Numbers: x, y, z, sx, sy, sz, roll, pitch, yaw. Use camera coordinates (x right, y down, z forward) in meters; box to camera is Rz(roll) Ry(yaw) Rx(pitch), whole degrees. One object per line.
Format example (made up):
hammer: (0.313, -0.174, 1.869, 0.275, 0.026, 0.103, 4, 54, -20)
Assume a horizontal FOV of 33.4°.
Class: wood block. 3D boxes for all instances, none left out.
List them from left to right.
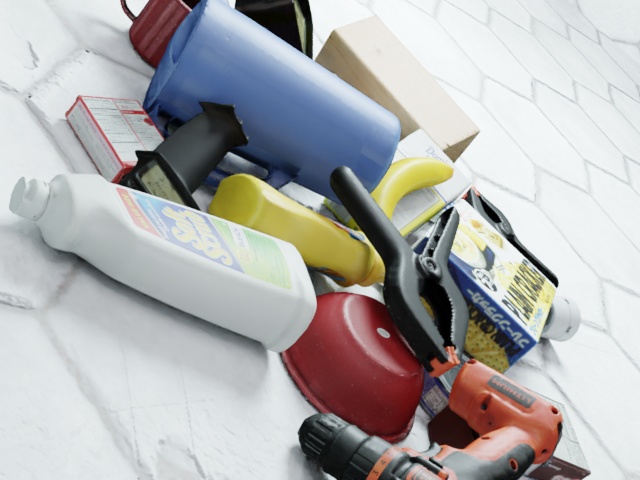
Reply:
wood block: (0.091, -0.174, 1.349, 0.090, 0.090, 0.206, -27, 72, -40)

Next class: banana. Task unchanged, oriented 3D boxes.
banana: (0.084, -0.047, 1.138, 0.069, 0.037, 0.197, 53, 42, -12)

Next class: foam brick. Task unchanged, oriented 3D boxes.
foam brick: (0.137, 0.189, 0.962, 0.051, 0.053, 0.078, 29, 32, -25)

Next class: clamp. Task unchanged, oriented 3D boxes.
clamp: (0.098, 0.030, 1.002, 0.164, 0.036, 0.210, 9, 51, -41)
clamp: (0.227, 0.001, 1.365, 0.171, 0.039, 0.120, 51, 22, 23)

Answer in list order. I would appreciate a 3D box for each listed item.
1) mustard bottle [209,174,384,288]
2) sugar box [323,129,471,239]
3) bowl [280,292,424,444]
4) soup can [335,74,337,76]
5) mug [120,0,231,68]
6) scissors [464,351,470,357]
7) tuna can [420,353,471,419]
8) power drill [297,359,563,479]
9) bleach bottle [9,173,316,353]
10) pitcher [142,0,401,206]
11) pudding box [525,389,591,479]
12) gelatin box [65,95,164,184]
mustard bottle: (-0.006, 0.001, 1.012, 0.191, 0.058, 0.096, 26, -3, -32)
sugar box: (0.090, -0.055, 1.209, 0.093, 0.048, 0.175, 48, 41, 7)
bowl: (0.040, 0.100, 0.955, 0.162, 0.055, 0.162, 33, 29, -21)
soup can: (0.031, -0.137, 1.265, 0.102, 0.069, 0.068, 44, 27, 0)
mug: (-0.159, -0.235, 1.132, 0.117, 0.082, 0.093, 33, 29, -19)
scissors: (0.100, 0.079, 1.104, 0.201, 0.016, 0.096, 35, 25, -16)
tuna can: (0.129, 0.143, 1.036, 0.086, 0.034, 0.086, 32, 30, -21)
power drill: (0.098, 0.168, 0.863, 0.185, 0.057, 0.187, 32, 37, 24)
bleach bottle: (-0.125, 0.010, 0.854, 0.250, 0.068, 0.102, 22, 31, -32)
pitcher: (-0.048, -0.122, 1.058, 0.242, 0.149, 0.145, 28, 21, -18)
pudding box: (0.212, 0.193, 1.073, 0.113, 0.039, 0.090, 28, 31, -32)
gelatin box: (-0.177, -0.088, 0.959, 0.073, 0.030, 0.089, -6, 55, -54)
